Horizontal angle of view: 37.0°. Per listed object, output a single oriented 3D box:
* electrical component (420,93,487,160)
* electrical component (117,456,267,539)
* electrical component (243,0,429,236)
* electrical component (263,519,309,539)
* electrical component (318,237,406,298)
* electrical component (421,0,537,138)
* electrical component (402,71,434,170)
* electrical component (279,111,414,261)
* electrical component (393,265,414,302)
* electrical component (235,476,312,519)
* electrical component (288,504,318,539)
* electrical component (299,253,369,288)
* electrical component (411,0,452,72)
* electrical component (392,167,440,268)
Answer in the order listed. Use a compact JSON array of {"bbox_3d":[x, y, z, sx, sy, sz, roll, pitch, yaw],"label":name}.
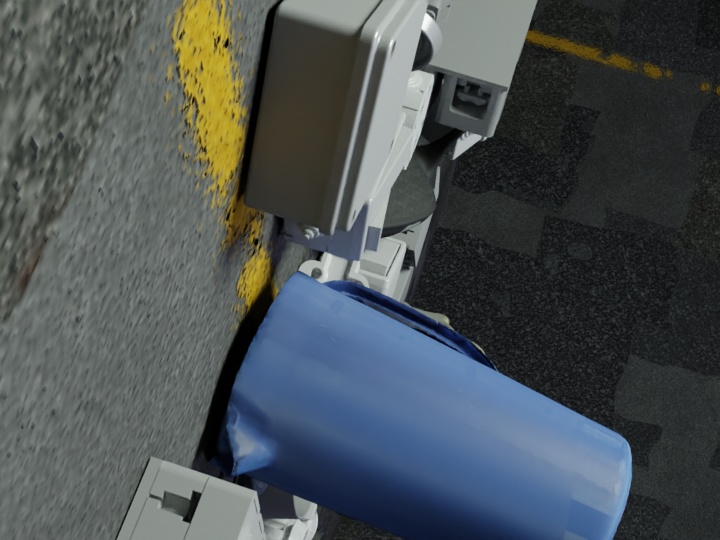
[{"bbox_3d":[0.077,-0.162,0.996,0.048,0.100,0.099,-38,159,-25],"label":"electrical component"},{"bbox_3d":[-0.087,0.166,0.560,0.150,0.062,0.089,95,13,-65],"label":"electrical component"},{"bbox_3d":[-0.011,-0.091,0.542,0.108,0.056,0.108,-64,170,-57],"label":"electrical component"},{"bbox_3d":[-0.076,0.224,0.869,0.078,0.057,0.058,-53,160,-74],"label":"electrical component"},{"bbox_3d":[0.000,0.000,0.905,0.096,0.062,0.061,-62,168,-62],"label":"electrical component"},{"bbox_3d":[0.084,-0.196,0.909,0.060,0.105,0.186,102,8,-45],"label":"electrical component"},{"bbox_3d":[0.021,-0.117,0.802,0.080,0.051,0.080,17,90,-85],"label":"electrical component"},{"bbox_3d":[-0.009,-0.052,0.659,0.061,0.061,0.096,100,9,-54],"label":"electrical component"},{"bbox_3d":[0.022,0.024,1.224,0.113,0.057,0.078,-67,172,-47],"label":"electrical component"},{"bbox_3d":[-0.065,0.146,0.836,0.099,0.064,0.099,5,90,-79],"label":"electrical component"},{"bbox_3d":[-0.067,0.217,0.943,0.057,0.058,0.078,83,25,-70],"label":"electrical component"},{"bbox_3d":[-0.022,0.028,0.802,0.057,0.058,0.078,79,28,-73],"label":"electrical component"},{"bbox_3d":[0.030,-0.168,0.706,0.078,0.058,0.057,98,8,-61],"label":"electrical component"},{"bbox_3d":[0.041,-0.061,1.133,0.150,0.062,0.089,61,46,-83],"label":"electrical component"}]
